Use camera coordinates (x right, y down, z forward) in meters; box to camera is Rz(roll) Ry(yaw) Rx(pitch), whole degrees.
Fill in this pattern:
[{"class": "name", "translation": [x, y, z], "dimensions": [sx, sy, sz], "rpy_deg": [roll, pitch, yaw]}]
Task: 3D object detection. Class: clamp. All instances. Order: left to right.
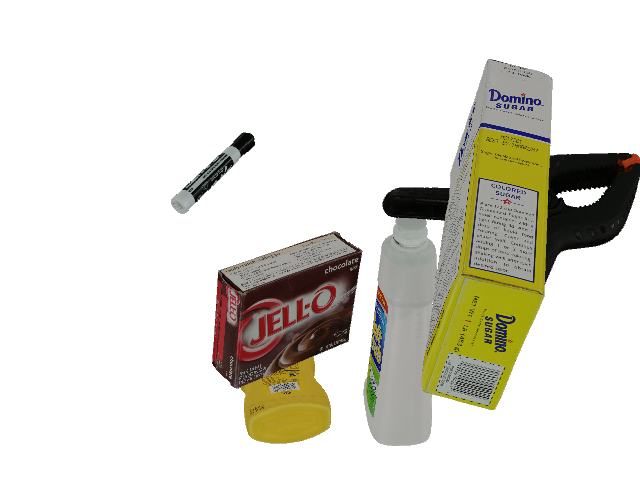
[{"class": "clamp", "translation": [0.176, -0.012, 0.839], "dimensions": [0.209, 0.036, 0.165], "rpy_deg": [-19, 49, -16]}]

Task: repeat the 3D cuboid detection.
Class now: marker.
[{"class": "marker", "translation": [-0.105, -0.070, 1.069], "dimensions": [0.020, 0.020, 0.121], "rpy_deg": [0, 38, 45]}]

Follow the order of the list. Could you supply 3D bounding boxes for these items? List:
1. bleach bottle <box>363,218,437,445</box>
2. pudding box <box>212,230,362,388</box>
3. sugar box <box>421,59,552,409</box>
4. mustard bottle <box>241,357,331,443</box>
[{"class": "bleach bottle", "translation": [0.080, 0.079, 1.033], "dimensions": [0.068, 0.251, 0.102], "rpy_deg": [-2, 36, -3]}, {"class": "pudding box", "translation": [-0.026, 0.051, 0.806], "dimensions": [0.113, 0.090, 0.039], "rpy_deg": [-21, 44, -35]}, {"class": "sugar box", "translation": [0.092, -0.008, 0.571], "dimensions": [0.048, 0.093, 0.176], "rpy_deg": [15, 46, 3]}, {"class": "mustard bottle", "translation": [-0.052, 0.159, 1.261], "dimensions": [0.096, 0.058, 0.192], "rpy_deg": [-8, 30, -9]}]
